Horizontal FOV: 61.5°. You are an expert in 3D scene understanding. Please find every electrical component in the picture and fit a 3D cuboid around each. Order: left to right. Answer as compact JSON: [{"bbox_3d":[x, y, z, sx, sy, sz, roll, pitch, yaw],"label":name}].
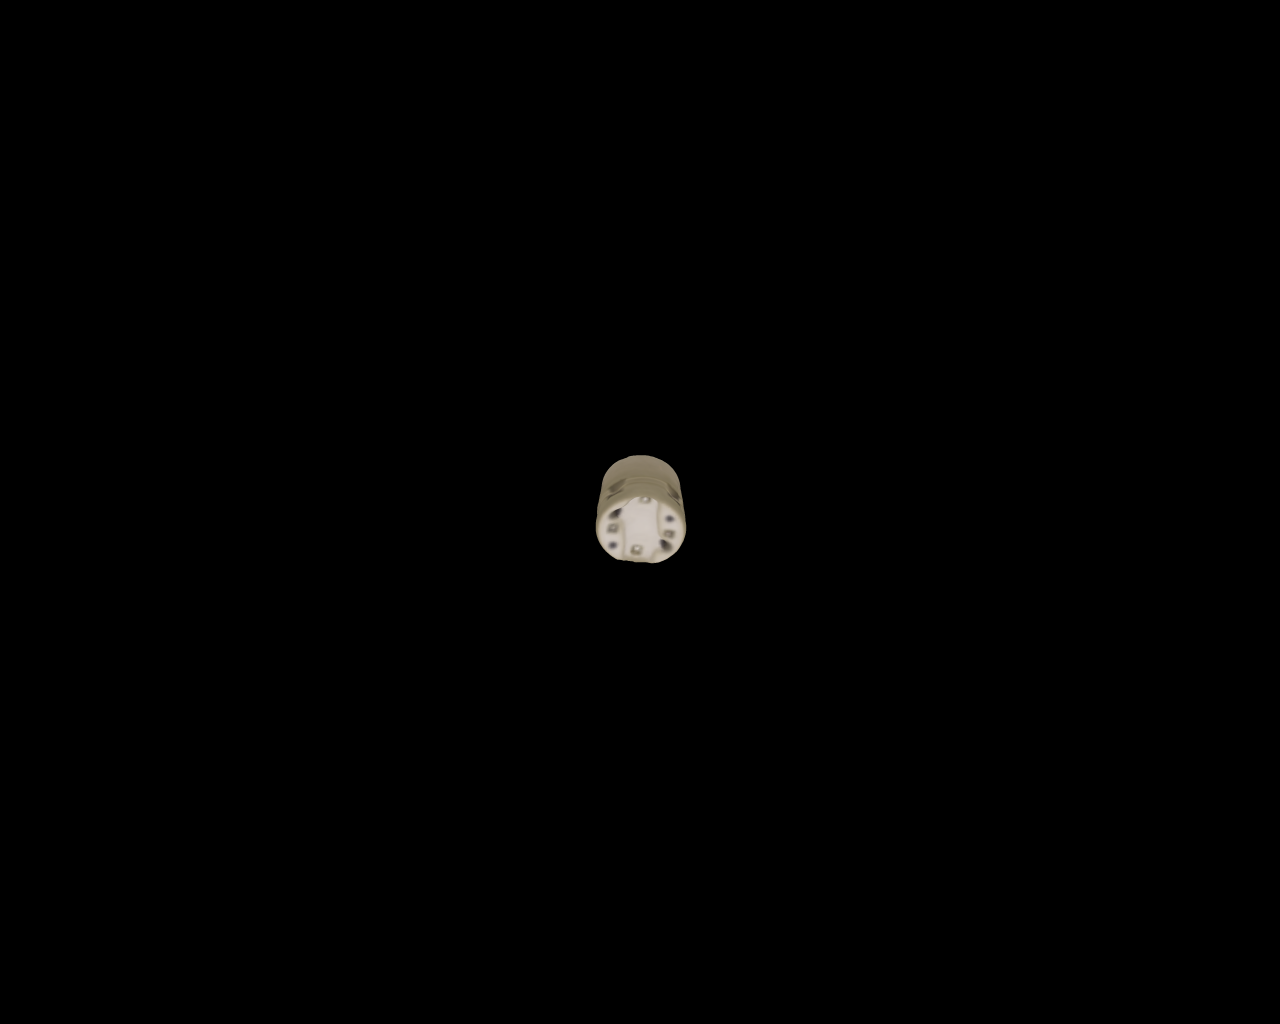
[{"bbox_3d":[0.001,-0.003,0.650,0.055,0.055,0.047,0,40,0],"label":"electrical component"}]
